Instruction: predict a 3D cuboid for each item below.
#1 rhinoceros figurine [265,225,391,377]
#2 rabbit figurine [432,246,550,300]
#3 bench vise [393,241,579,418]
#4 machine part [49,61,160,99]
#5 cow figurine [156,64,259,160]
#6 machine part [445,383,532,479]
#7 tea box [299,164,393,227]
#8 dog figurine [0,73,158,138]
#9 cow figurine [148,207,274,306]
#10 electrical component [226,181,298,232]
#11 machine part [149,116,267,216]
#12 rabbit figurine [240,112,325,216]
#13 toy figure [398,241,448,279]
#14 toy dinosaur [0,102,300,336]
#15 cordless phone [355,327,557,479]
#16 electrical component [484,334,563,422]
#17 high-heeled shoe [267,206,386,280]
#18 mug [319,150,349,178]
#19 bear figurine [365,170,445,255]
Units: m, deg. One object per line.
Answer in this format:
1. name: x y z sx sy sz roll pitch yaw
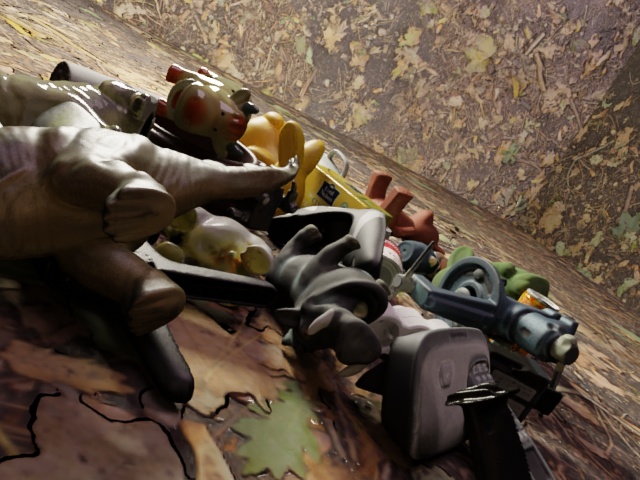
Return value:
1. rhinoceros figurine: 0.002 0.052 0.501 0.073 0.112 0.190 60 -14 -26
2. rabbit figurine: 0.260 0.073 0.885 0.170 0.121 0.159 9 28 -16
3. bench vise: 0.205 0.093 0.695 0.240 0.128 0.224 18 20 -26
4. machine part: -0.299 -0.194 0.782 0.243 0.079 0.079 13 23 -49
5. cow figurine: -0.130 -0.159 0.658 0.127 0.085 0.195 23 15 0
6. machine part: 0.124 0.169 0.370 0.084 0.039 0.139 13 61 -33
7. tea box: 0.023 -0.044 0.854 0.068 0.098 0.170 16 19 -43
8. dog figurine: -0.274 -0.129 0.527 0.190 0.121 0.172 26 21 -8
9. cow figurine: -0.127 -0.008 0.526 0.167 0.068 0.098 31 10 -8
10. electrical component: -0.067 -0.048 0.667 0.045 0.078 0.102 21 -4 22
11. machine part: -0.181 -0.109 0.713 0.201 0.087 0.201 30 17 1
12. rabbit figurine: -0.067 -0.110 0.851 0.121 0.162 0.173 30 28 -50
13. toy figure: 0.195 0.042 0.972 0.154 0.058 0.064 22 22 -41
14. toy dinosaur: -0.168 -0.032 0.368 0.471 0.105 0.199 -3 34 -42
15. cordless phone: 0.128 0.165 0.444 0.146 0.088 0.184 10 41 -51
16. electrical component: 0.212 0.165 0.588 0.119 0.074 0.048 32 15 -4
17. high-heeled shoe: -0.001 -0.002 0.650 0.145 0.086 0.249 6 6 -1
18. mug: 0.022 -0.122 1.097 0.080 0.109 0.107 16 34 -56
19. bear figurine: 0.179 -0.043 1.081 0.196 0.131 0.120 14 23 -29
